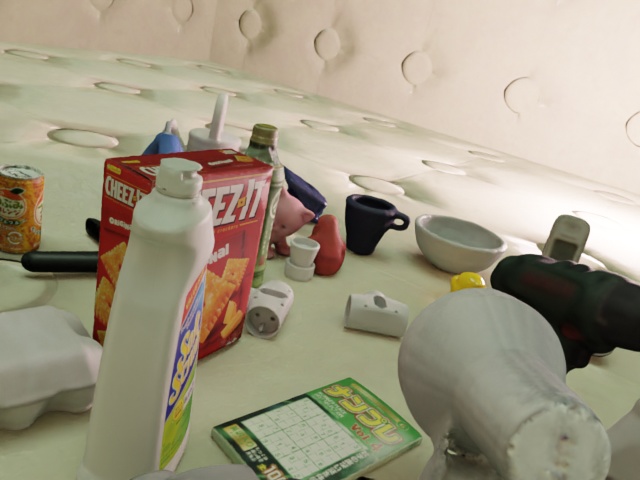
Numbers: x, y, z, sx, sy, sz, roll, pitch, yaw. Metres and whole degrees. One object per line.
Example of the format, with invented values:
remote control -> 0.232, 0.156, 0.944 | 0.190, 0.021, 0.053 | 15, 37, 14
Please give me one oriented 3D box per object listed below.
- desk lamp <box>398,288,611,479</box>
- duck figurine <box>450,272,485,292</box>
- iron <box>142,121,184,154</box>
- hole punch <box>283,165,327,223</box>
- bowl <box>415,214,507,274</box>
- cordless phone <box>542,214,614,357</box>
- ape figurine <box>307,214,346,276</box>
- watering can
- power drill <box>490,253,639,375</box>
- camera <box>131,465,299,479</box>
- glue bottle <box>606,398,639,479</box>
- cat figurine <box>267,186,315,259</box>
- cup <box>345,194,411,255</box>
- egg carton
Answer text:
desk lamp -> 0.107, 0.158, 0.379 | 0.118, 0.213, 0.203 | 13, 21, -2
duck figurine -> 0.204, 0.089, 0.798 | 0.077, 0.086, 0.104 | 9, 21, -12
iron -> -0.247, -0.097, 0.918 | 0.119, 0.141, 0.257 | 6, 22, -20
hole punch -> -0.038, -0.091, 1.104 | 0.101, 0.091, 0.108 | 5, 22, -21
bowl -> 0.241, 0.016, 1.024 | 0.167, 0.075, 0.167 | 12, 21, -4
cordless phone -> 0.372, 0.065, 0.825 | 0.147, 0.185, 0.094 | 18, 21, 11
ape figurine -> 0.008, 0.003, 0.889 | 0.078, 0.092, 0.076 | 9, 21, -12
watering can -> -0.209, -0.183, 1.088 | 0.173, 0.194, 0.100 | 2, 23, -27
power drill -> 0.249, 0.120, 0.573 | 0.076, 0.208, 0.228 | 1, 24, -29
camera -> -0.046, 0.196, 0.346 | 0.137, 0.101, 0.142 | 0, 24, -31
glue bottle -> 0.252, 0.180, 0.469 | 0.078, 0.173, 0.037 | 20, 22, 17
cat figurine -> -0.071, -0.037, 0.907 | 0.067, 0.118, 0.127 | -8, 29, -44
cup -> 0.093, -0.019, 0.995 | 0.117, 0.095, 0.092 | 19, 21, 13
egg carton -> -0.260, 0.110, 0.480 | 0.151, 0.069, 0.107 | -8, 30, -45
